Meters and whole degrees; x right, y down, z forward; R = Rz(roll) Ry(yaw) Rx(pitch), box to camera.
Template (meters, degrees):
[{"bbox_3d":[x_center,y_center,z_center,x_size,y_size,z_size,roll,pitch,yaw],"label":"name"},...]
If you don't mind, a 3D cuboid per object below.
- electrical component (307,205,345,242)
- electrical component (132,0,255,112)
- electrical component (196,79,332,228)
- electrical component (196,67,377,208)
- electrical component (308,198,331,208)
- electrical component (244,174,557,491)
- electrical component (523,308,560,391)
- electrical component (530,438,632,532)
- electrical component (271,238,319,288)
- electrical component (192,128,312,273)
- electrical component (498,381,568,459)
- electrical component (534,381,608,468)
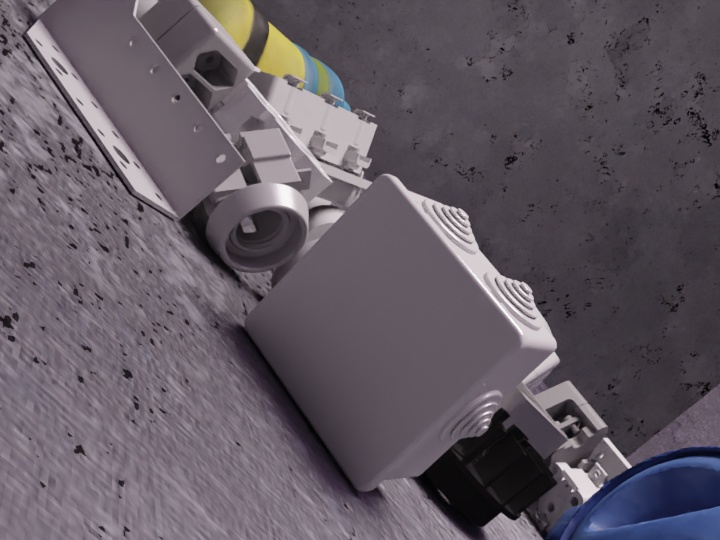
[{"bbox_3d":[-0.018,-0.011,0.681,0.043,0.043,0.081,48,5,-17],"label":"electrical component"},{"bbox_3d":[-0.107,-0.116,0.559,0.076,0.066,0.047,52,6,25],"label":"electrical component"},{"bbox_3d":[-0.062,-0.059,0.583,0.078,0.057,0.058,51,5,13],"label":"electrical component"},{"bbox_3d":[-0.042,-0.085,0.682,0.079,0.063,0.121,22,4,32],"label":"electrical component"},{"bbox_3d":[-0.049,-0.061,0.794,0.044,0.044,0.065,51,10,10],"label":"electrical component"},{"bbox_3d":[0.016,0.025,0.426,0.099,0.099,0.048,52,19,24],"label":"electrical component"},{"bbox_3d":[0.129,0.072,0.991,0.089,0.062,0.150,57,-8,13],"label":"electrical component"},{"bbox_3d":[0.159,0.164,0.771,0.064,0.081,0.042,6,34,-39],"label":"electrical component"},{"bbox_3d":[0.000,0.033,0.521,0.077,0.043,0.079,56,1,29],"label":"electrical component"},{"bbox_3d":[-0.052,-0.032,0.500,0.048,0.066,0.055,101,-27,-44],"label":"electrical component"},{"bbox_3d":[0.084,0.093,0.730,0.078,0.057,0.113,54,7,36],"label":"electrical component"},{"bbox_3d":[0.144,0.131,0.811,0.055,0.050,0.089,54,-24,37],"label":"electrical component"}]
